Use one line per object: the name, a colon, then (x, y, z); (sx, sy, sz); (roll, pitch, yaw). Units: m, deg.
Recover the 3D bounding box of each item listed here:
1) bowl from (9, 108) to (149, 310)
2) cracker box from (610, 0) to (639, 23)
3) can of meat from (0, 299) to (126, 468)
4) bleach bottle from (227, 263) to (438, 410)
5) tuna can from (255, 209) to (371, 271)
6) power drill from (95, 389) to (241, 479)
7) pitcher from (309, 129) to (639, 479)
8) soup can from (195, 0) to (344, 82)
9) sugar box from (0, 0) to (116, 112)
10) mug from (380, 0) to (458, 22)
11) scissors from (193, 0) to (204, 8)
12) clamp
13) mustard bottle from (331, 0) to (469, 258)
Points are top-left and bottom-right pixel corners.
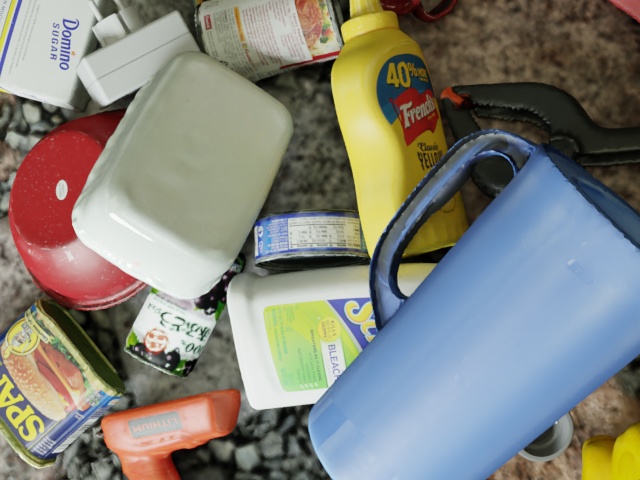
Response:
bowl: (-0.179, -0.031, 0.802); (0.162, 0.055, 0.162); (-7, 73, 25)
cracker box: (0.218, -0.262, 0.735); (0.214, 0.072, 0.164); (41, 117, 11)
can of meat: (-0.210, 0.108, 0.816); (0.084, 0.057, 0.102); (-42, 78, 2)
bleach bottle: (0.067, 0.055, 0.761); (0.251, 0.068, 0.102); (-10, 100, 8)
tuna can: (-0.005, 0.001, 0.772); (0.086, 0.086, 0.034); (-4, 81, 10)
power drill: (-0.081, 0.206, 0.768); (0.185, 0.057, 0.187); (-13, 80, 20)
pitcher: (0.100, 0.059, 0.668); (0.144, 0.149, 0.243); (33, 110, -28)
soup can: (-0.035, -0.159, 0.803); (0.102, 0.068, 0.068); (-14, 82, 10)
sugar box: (-0.261, -0.169, 0.860); (0.176, 0.048, 0.093); (16, 88, 8)
mug: (0.067, -0.216, 0.779); (0.081, 0.093, 0.117); (-46, 116, -20)
scissors: (-0.028, -0.255, 0.838); (0.202, 0.016, 0.096); (-40, 79, 4)
clamp: (0.180, -0.059, 0.750); (0.164, 0.036, 0.210); (-46, 64, -5)
mustard bottle: (0.051, -0.084, 0.757); (0.058, 0.096, 0.191); (-16, 86, 38)
